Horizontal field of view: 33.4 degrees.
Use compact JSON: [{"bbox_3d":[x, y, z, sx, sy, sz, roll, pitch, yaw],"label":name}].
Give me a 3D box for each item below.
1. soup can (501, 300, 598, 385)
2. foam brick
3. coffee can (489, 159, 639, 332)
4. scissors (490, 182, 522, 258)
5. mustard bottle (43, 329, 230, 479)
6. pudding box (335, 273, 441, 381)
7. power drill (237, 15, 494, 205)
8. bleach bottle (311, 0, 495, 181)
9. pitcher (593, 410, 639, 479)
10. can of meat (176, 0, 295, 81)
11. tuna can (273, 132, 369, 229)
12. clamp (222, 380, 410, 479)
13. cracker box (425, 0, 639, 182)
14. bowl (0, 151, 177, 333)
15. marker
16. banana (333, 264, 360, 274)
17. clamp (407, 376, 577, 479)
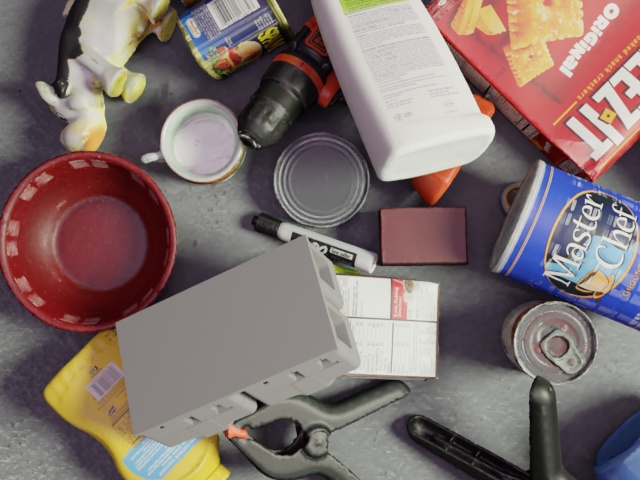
[{"bbox_3d":[0.193,0.086,0.914,0.068,0.102,0.068,0,88,3],"label":"soup can"},{"bbox_3d":[0.091,-0.002,0.948,0.078,0.053,0.051,-1,88,4],"label":"foam brick"},{"bbox_3d":[0.227,0.006,0.898,0.140,0.103,0.103,23,89,4],"label":"coffee can"},{"bbox_3d":[0.241,0.022,0.957,0.202,0.016,0.096,33,91,4],"label":"scissors"},{"bbox_3d":[-0.148,0.170,0.953,0.191,0.058,0.096,44,74,4],"label":"mustard bottle"},{"bbox_3d":[0.048,0.077,0.937,0.113,0.039,0.090,4,83,-12],"label":"pudding box"},{"bbox_3d":[0.043,-0.113,0.930,0.187,0.057,0.184,35,69,1],"label":"power drill"},{"bbox_3d":[0.053,-0.177,0.893,0.102,0.068,0.251,-14,71,-17],"label":"bleach bottle"},{"bbox_3d":[0.354,0.241,0.886,0.149,0.145,0.243,-40,83,-14],"label":"pitcher"},{"bbox_3d":[-0.074,-0.187,0.941,0.084,0.102,0.057,-30,86,4],"label":"can of meat"},{"bbox_3d":[0.002,-0.053,0.965,0.086,0.033,0.086,0,88,3],"label":"tuna can"},{"bbox_3d":[-0.002,0.184,0.937,0.171,0.039,0.120,1,86,-16],"label":"clamp"},{"bbox_3d":[0.216,-0.178,0.937,0.214,0.072,0.164,45,91,3],"label":"cracker box"},{"bbox_3d":[-0.204,0.002,0.965,0.162,0.055,0.162,0,88,4],"label":"bowl"},{"bbox_3d":[-0.006,0.001,0.959,0.121,0.020,0.020,20,89,17],"label":"marker"},{"bbox_3d":[-0.053,0.078,0.950,0.070,0.037,0.197,39,81,21],"label":"banana"},{"bbox_3d":[0.189,0.207,0.907,0.210,0.165,0.036,47,50,-3],"label":"clamp"}]
